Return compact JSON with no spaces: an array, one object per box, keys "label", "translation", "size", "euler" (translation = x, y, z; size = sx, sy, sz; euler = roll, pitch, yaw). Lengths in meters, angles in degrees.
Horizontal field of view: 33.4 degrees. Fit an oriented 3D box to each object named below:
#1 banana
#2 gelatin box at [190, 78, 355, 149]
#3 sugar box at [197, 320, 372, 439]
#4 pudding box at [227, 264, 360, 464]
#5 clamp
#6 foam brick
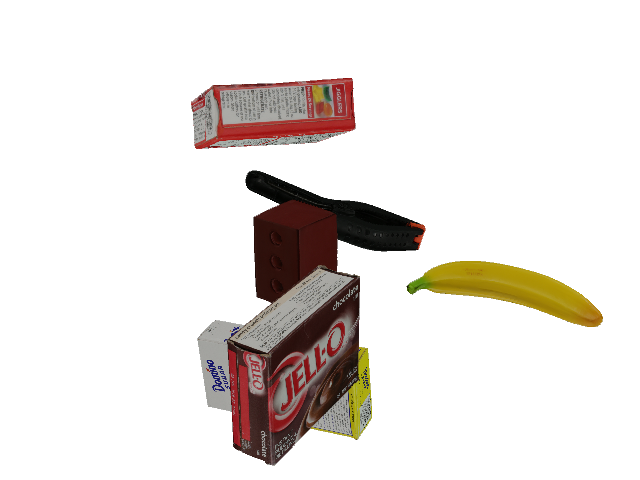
[{"label":"banana","translation":[0.192,0.053,1.106],"size":[0.198,0.037,0.069],"euler":[8,40,12]},{"label":"gelatin box","translation":[-0.028,-0.068,0.575],"size":[0.073,0.030,0.089],"euler":[-5,3,-13]},{"label":"sugar box","translation":[-0.037,0.142,1.102],"size":[0.176,0.093,0.048],"euler":[11,33,24]},{"label":"pudding box","translation":[-0.016,0.081,0.717],"size":[0.039,0.090,0.113],"euler":[17,35,26]},{"label":"clamp","translation":[0.017,-0.020,1.187],"size":[0.210,0.036,0.164],"euler":[14,21,-8]},{"label":"foam brick","translation":[-0.021,0.012,0.919],"size":[0.053,0.078,0.051],"euler":[18,28,40]}]
